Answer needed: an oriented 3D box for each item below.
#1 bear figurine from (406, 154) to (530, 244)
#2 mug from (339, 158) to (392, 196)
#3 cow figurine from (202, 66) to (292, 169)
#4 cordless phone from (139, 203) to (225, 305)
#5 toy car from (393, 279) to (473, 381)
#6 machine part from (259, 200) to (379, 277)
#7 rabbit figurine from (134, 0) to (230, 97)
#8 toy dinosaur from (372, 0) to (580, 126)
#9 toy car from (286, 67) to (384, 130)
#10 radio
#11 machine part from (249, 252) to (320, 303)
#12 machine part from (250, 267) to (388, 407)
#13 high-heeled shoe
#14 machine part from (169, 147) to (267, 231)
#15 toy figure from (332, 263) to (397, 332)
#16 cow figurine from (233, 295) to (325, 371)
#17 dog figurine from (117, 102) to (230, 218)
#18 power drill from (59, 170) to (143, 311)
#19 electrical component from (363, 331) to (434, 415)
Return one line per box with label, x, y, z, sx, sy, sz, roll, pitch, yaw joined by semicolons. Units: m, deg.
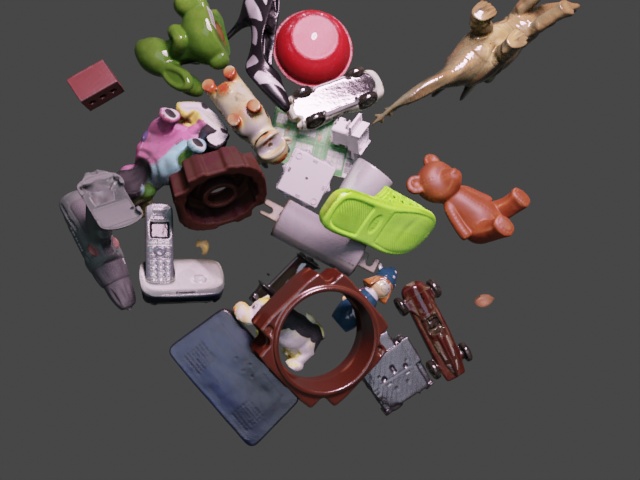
bear figurine;0.274;-0.088;1.019;0.196;0.132;0.120;46;59;-5
mug;0.082;-0.084;1.027;0.109;0.081;0.107;38;92;-26
cow figurine;-0.126;-0.213;0.991;0.085;0.127;0.195;-38;69;1
cordless phone;-0.251;0.025;0.973;0.146;0.089;0.184;0;78;-20
toy car;0.219;0.172;1.027;0.089;0.053;0.202;-25;87;-10
machine part;-0.002;-0.003;1.006;0.243;0.079;0.079;29;83;-4
rabbit figurine;-0.258;-0.349;1.008;0.170;0.121;0.159;-17;94;11
toy dinosaur;0.301;-0.343;0.997;0.471;0.198;0.105;-28;80;-17
toy car;0.029;-0.271;1.035;0.202;0.056;0.073;-24;82;-14
radio;-0.151;0.241;0.975;0.131;0.073;0.229;-41;92;-8
machine part;-0.064;0.082;1.012;0.084;0.039;0.139;45;85;2
machine part;0.000;0.163;0.914;0.201;0.087;0.201;-44;106;-12
high-heeled shoe;-0.083;-0.364;1.012;0.145;0.086;0.249;-38;73;8
machine part;-0.180;-0.090;0.950;0.179;0.179;0.056;-21;62;-7
toy figure;0.092;0.109;1.018;0.154;0.058;0.064;-42;134;-7
cow figurine;-0.072;0.150;0.966;0.167;0.068;0.098;43;92;-19
dog figurine;-0.285;-0.141;0.983;0.219;0.191;0.108;-41;94;27
power drill;-0.362;-0.008;0.918;0.086;0.207;0.232;-27;79;-32
electrical component;0.132;0.240;1.010;0.115;0.058;0.134;-33;90;-9
